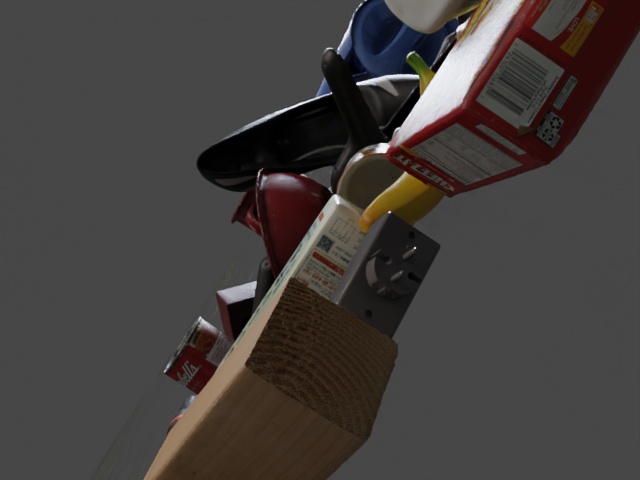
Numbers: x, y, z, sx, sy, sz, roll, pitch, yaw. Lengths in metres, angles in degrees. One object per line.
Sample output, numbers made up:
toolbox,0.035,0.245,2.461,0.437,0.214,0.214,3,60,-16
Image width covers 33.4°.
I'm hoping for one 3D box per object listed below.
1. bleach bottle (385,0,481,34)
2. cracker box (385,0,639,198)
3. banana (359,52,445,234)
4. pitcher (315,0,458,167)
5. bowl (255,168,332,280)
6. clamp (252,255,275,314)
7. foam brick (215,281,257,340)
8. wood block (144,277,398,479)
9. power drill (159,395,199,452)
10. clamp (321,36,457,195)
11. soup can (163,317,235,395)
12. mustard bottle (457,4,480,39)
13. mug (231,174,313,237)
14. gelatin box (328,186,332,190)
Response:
bleach bottle,0.159,-0.261,0.984,0.250,0.068,0.103,-29,-21,-51
cracker box,0.134,-0.119,0.715,0.164,0.072,0.214,-57,5,-7
banana,0.082,-0.069,0.872,0.037,0.069,0.197,115,174,-52
pitcher,0.073,-0.188,1.325,0.243,0.149,0.145,128,158,-61
bowl,-0.007,0.001,1.005,0.055,0.162,0.162,-17,17,12
clamp,-0.055,0.100,1.011,0.039,0.120,0.171,5,54,30
foam brick,-0.064,0.075,1.129,0.078,0.053,0.051,-16,18,-16
wood block,-0.043,0.134,0.732,0.206,0.090,0.090,-52,8,40
power drill,-0.116,0.179,1.210,0.188,0.057,0.184,-58,10,18
clamp,0.066,-0.093,0.983,0.164,0.036,0.210,-18,-49,-28
soup can,-0.097,0.132,1.076,0.068,0.102,0.068,-56,6,9
mustard bottle,0.169,-0.203,0.904,0.192,0.058,0.096,-53,2,29
mug,-0.042,-0.032,1.163,0.093,0.081,0.117,-58,0,27
gelatin box,0.029,-0.046,1.239,0.089,0.030,0.073,-38,18,26
